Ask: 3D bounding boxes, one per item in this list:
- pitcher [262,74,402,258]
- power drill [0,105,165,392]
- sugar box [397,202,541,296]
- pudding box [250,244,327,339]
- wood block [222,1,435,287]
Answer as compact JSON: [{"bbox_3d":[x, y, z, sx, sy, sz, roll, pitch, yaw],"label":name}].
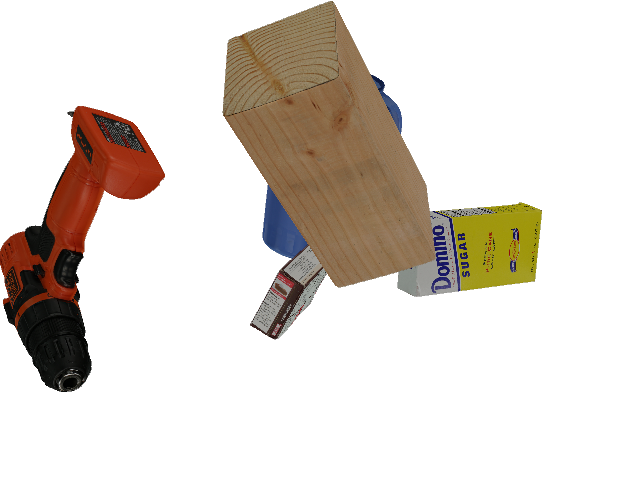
[{"bbox_3d":[0.004,-0.098,1.360,0.144,0.243,0.149,4,21,-15],"label":"pitcher"},{"bbox_3d":[-0.193,0.002,0.848,0.057,0.188,0.185,16,25,-38],"label":"power drill"},{"bbox_3d":[0.177,0.010,1.255,0.175,0.093,0.048,-7,17,-30],"label":"sugar box"},{"bbox_3d":[-0.028,0.054,1.246,0.039,0.090,0.113,32,31,7],"label":"pudding box"},{"bbox_3d":[0.011,-0.067,0.827,0.090,0.091,0.206,-17,-44,17],"label":"wood block"}]
